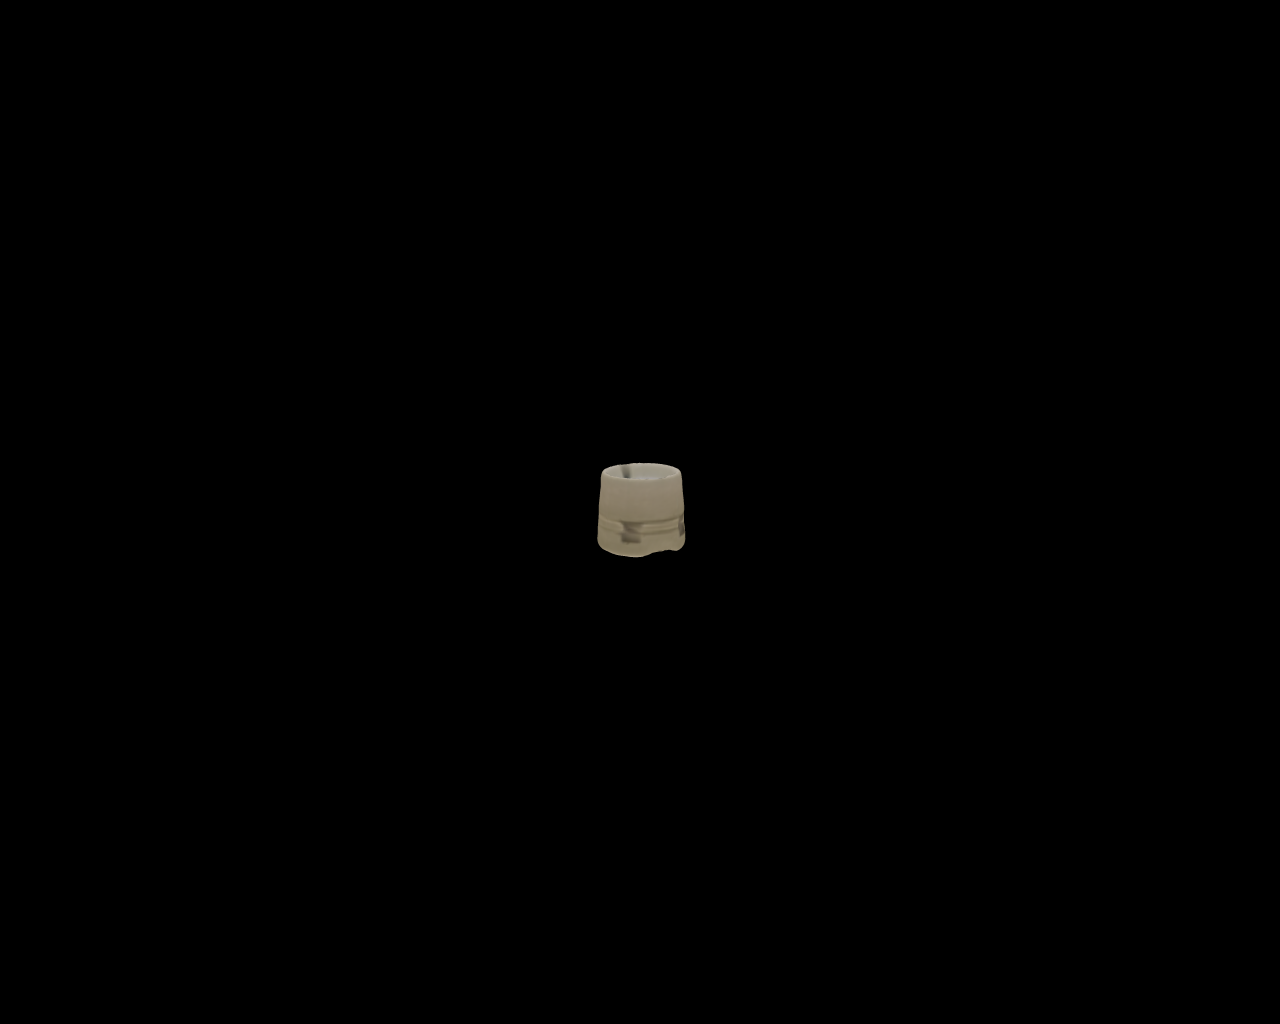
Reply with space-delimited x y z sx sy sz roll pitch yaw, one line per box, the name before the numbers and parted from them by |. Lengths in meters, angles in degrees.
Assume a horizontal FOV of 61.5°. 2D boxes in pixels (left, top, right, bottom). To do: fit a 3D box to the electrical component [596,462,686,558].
electrical component | 0.001 -0.003 0.650 0.055 0.047 0.055 0 14 0
